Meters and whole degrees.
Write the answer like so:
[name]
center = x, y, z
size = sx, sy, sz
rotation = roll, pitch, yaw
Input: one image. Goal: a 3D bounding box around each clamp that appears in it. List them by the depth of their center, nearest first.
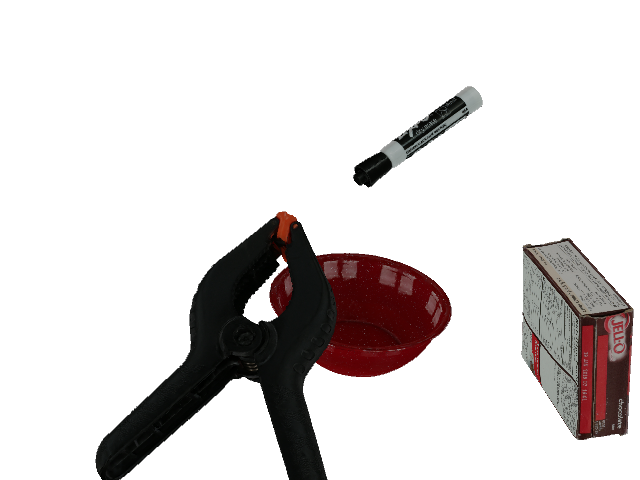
[clamp]
center = -0.029, 0.066, 0.556
size = 0.120, 0.171, 0.039
rotation = 20, -25, 12

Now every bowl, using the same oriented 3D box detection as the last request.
[bowl]
center = 0.034, 0.073, 0.954
size = 0.162, 0.055, 0.162
rotation = 4, 29, -2

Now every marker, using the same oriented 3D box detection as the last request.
[marker]
center = 0.073, -0.077, 0.803
size = 0.121, 0.020, 0.020
rotation = -36, 13, -19

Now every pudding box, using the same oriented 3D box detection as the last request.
[pudding box]
center = 0.165, 0.061, 0.695
size = 0.039, 0.090, 0.113
rotation = -7, 24, -8
